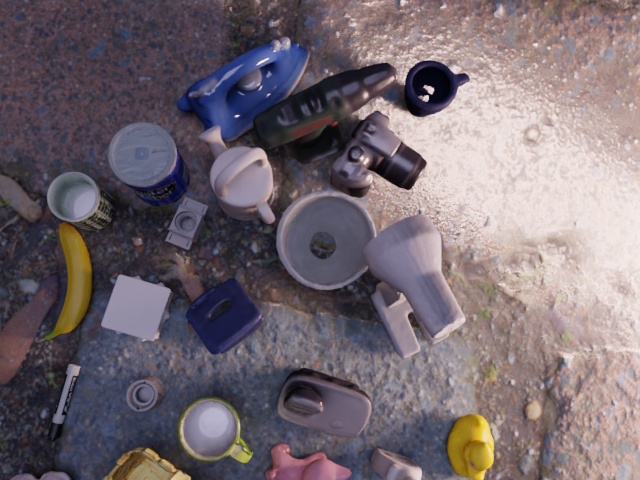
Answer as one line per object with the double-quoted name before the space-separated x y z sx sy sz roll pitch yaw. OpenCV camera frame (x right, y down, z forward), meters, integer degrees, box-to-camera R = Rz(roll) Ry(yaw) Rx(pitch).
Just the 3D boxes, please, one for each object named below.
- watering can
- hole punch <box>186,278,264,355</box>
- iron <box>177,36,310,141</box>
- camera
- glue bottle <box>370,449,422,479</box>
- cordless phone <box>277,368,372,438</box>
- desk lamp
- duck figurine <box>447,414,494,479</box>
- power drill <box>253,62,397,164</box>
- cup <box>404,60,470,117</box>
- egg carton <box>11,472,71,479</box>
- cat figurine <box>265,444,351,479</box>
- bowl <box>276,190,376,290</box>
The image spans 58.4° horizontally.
"watering can" -0.131 -0.103 0.918 0.173 0.194 0.101 32 80 1
"hole punch" -0.157 0.124 0.932 0.109 0.091 0.101 -39 86 -9
"iron" -0.118 -0.281 0.974 0.258 0.141 0.118 -38 85 -9
"camera" 0.107 -0.135 0.989 0.137 0.100 0.143 32 80 1
"glue bottle" 0.126 0.361 0.875 0.078 0.173 0.037 20 80 -1
"cordless phone" 0.009 0.257 0.876 0.147 0.185 0.094 14 80 -2
"desk lamp" 0.150 0.077 0.902 0.118 0.213 0.203 -25 83 -8
"duck figurine" 0.254 0.341 0.933 0.077 0.086 0.104 11 80 -2
"power drill" 0.004 -0.201 0.937 0.230 0.208 0.075 -24 83 -8
"cup" 0.200 -0.262 1.020 0.118 0.095 0.092 -16 82 -7
"egg carton" -0.430 0.433 0.872 0.107 0.069 0.150 -4 81 -5
"cat figurine" -0.020 0.368 0.890 0.128 0.117 0.067 10 80 -3
"bowl" 0.009 0.003 0.973 0.167 0.074 0.167 1 81 -4
